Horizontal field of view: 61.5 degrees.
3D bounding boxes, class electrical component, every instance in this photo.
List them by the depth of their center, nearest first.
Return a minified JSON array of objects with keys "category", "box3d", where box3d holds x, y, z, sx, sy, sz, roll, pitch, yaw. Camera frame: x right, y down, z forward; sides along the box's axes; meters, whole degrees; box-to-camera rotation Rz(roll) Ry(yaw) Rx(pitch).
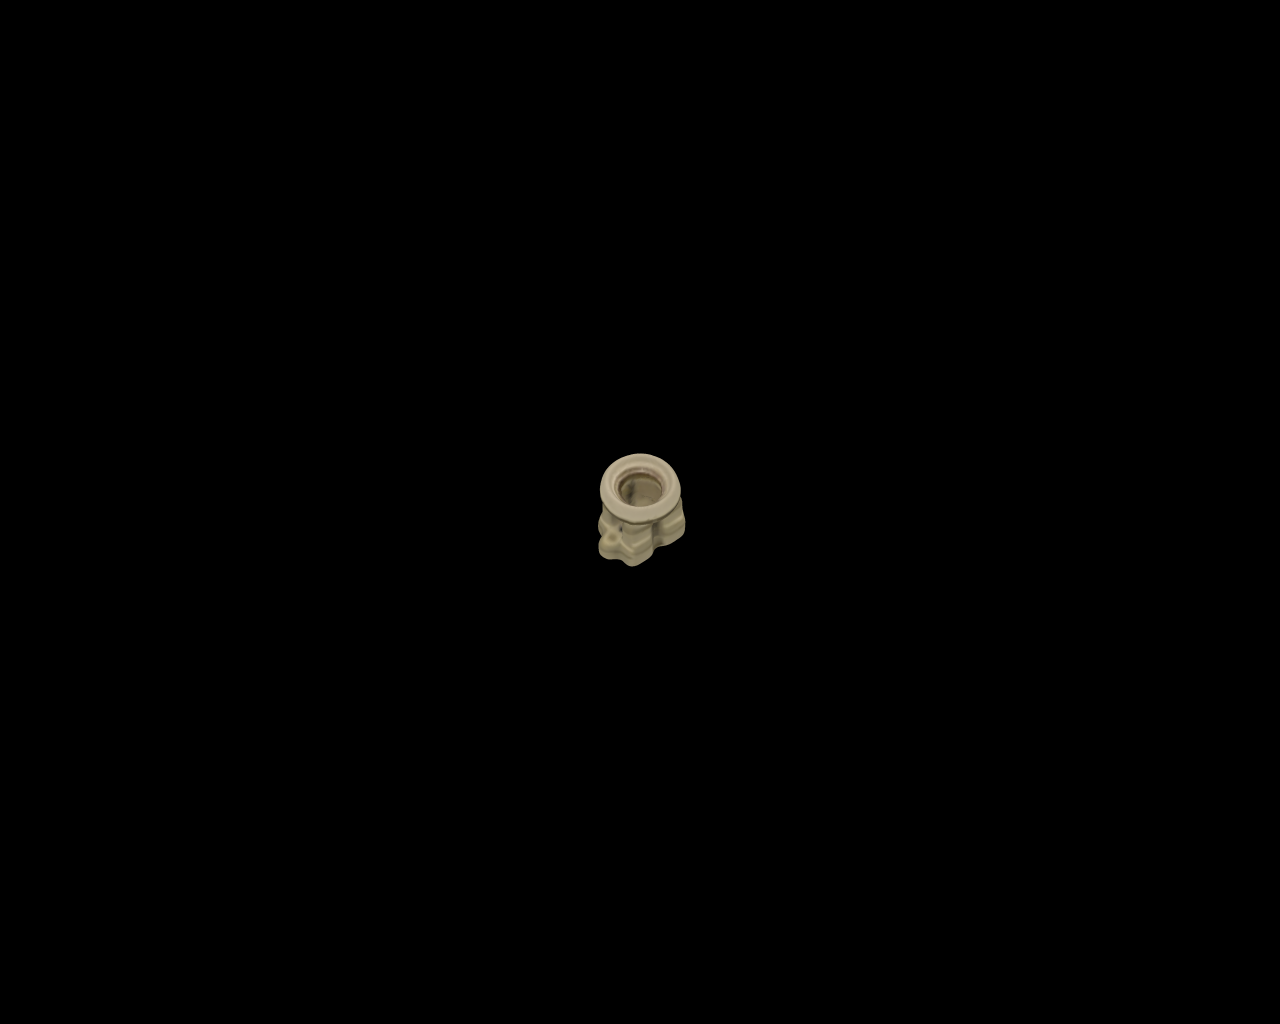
[{"category":"electrical component","box3d":[0.001,-0.003,0.650,0.066,0.048,0.055,-33,-29,-21]}]
